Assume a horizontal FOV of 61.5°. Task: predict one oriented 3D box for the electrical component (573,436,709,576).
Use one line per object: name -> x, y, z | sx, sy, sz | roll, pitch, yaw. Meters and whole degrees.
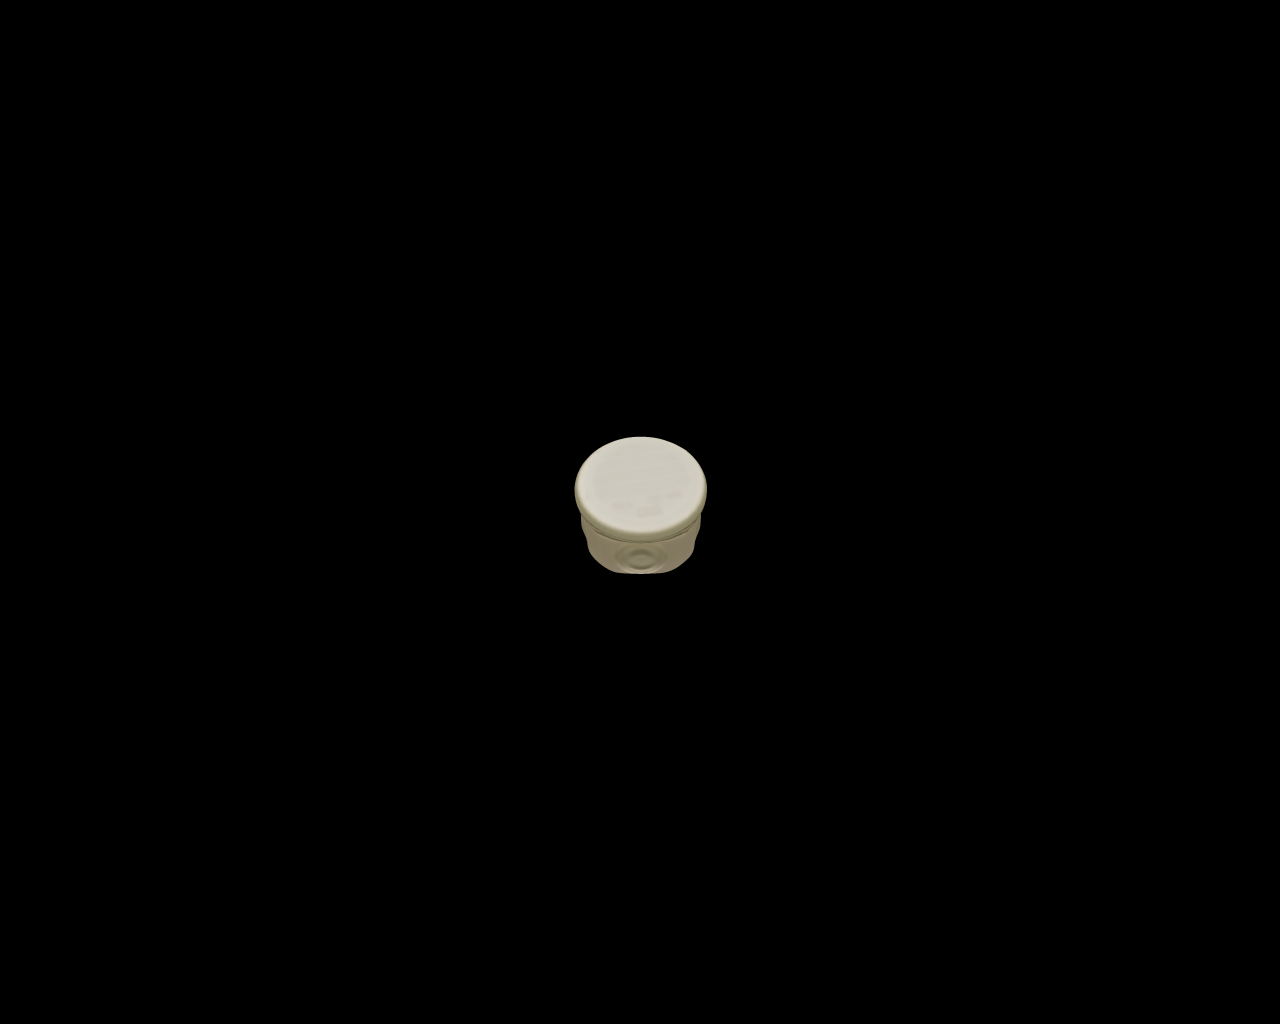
electrical component -> 0.001, -0.003, 0.650 | 0.080, 0.080, 0.050 | 0, -39, 0
